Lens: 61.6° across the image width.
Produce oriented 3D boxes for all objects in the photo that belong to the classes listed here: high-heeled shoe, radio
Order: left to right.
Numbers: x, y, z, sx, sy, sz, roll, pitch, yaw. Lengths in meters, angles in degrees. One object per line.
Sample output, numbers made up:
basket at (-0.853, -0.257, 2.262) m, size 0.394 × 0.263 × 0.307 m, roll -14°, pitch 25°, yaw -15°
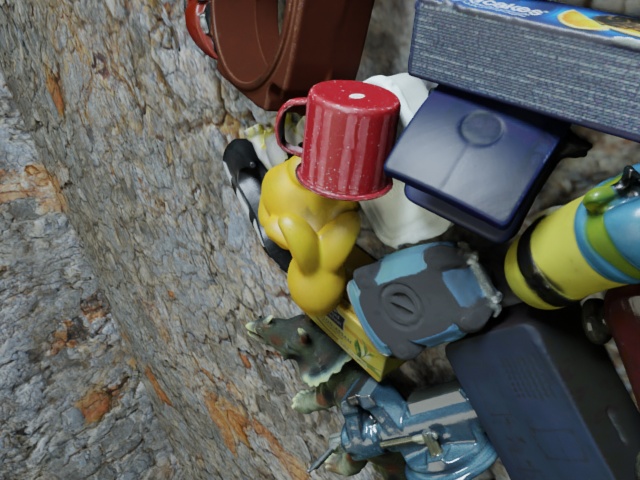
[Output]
high-heeled shoe at (-0.064, -0.035, 0.789) m, size 0.248 × 0.086 × 0.145 m, roll 62°, pitch 171°, yaw -16°
radio at (0.227, 0.175, 0.520) m, size 0.229 × 0.073 × 0.131 m, roll 63°, pitch 148°, yaw 3°

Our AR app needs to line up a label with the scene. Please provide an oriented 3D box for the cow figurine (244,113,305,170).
cow figurine at (-0.021, -0.119, 0.661) m, size 0.167 × 0.068 × 0.098 m, roll -1°, pitch 117°, yaw 58°

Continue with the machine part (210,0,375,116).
machine part at (-0.037, -0.241, 0.532) m, size 0.201 × 0.087 × 0.201 m, roll 47°, pitch 135°, yaw 43°

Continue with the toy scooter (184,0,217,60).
toy scooter at (-0.154, -0.323, 0.700) m, size 0.135 × 0.075 × 0.183 m, roll 15°, pitch 121°, yaw 49°

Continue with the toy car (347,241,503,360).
toy car at (0.115, 0.049, 0.556) m, size 0.162 × 0.103 × 0.109 m, roll -31°, pitch 89°, yaw 41°

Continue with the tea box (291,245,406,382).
tea box at (0.051, 0.081, 0.673) m, size 0.170 × 0.098 × 0.068 m, roll 37°, pitch 140°, yaw 32°

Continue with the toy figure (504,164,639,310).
toy figure at (0.207, -0.001, 0.392) m, size 0.082 × 0.089 × 0.180 m, roll 65°, pitch 160°, yaw 7°

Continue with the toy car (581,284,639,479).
toy car at (0.282, 0.125, 0.425) m, size 0.089 × 0.053 × 0.202 m, roll -21°, pitch 91°, yaw 48°

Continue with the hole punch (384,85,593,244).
hole punch at (0.124, -0.069, 0.426) m, size 0.142 × 0.092 × 0.115 m, roll 29°, pitch 98°, yaw 25°

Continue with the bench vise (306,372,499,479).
bench vise at (0.126, 0.270, 0.637) m, size 0.224 × 0.129 × 0.240 m, roll -26°, pitch 92°, yaw 15°

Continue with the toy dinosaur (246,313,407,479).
toy dinosaur at (0.067, 0.245, 0.760) m, size 0.405 × 0.131 × 0.192 m, roll 50°, pitch 146°, yaw 9°

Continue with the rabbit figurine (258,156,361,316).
rabbit figurine at (-0.001, -0.002, 0.603) m, size 0.162 × 0.122 × 0.173 m, roll 137°, pitch 130°, yaw -76°

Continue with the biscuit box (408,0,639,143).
biscuit box at (0.162, -0.130, 0.381) m, size 0.203 × 0.059 × 0.062 m, roll 28°, pitch 135°, yaw 29°
